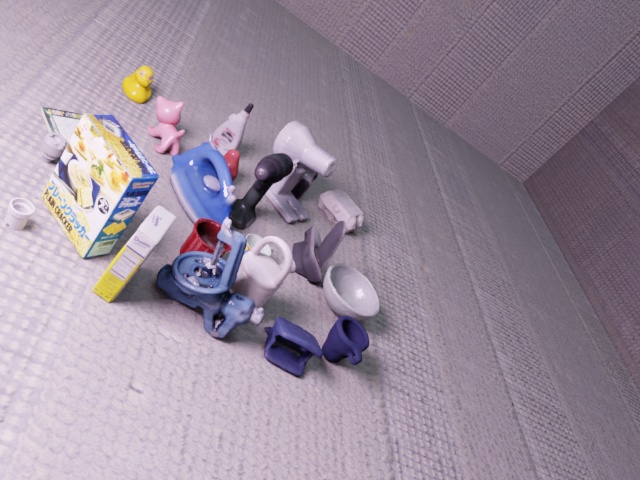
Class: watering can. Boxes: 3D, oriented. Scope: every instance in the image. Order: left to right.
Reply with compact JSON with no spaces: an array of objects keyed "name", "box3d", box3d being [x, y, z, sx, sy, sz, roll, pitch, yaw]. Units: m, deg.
[{"name":"watering can","box3d":[-0.121,0.067,1.183,0.101,0.193,0.173,42,29,0]}]

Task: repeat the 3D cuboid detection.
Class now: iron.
[{"name":"iron","box3d":[-0.249,-0.125,1.336,0.119,0.141,0.258,5,46,-48]}]

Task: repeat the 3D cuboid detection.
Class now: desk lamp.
[{"name":"desk lamp","box3d":[-0.059,-0.191,1.584,0.203,0.213,0.118,51,30,15]}]

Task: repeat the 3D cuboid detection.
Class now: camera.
[{"name":"camera","box3d":[-0.081,-0.216,1.707,0.137,0.100,0.143,33,30,-18]}]

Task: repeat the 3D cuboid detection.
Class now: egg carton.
[{"name":"egg carton","box3d":[0.064,-0.090,1.748,0.150,0.069,0.107,50,30,14]}]

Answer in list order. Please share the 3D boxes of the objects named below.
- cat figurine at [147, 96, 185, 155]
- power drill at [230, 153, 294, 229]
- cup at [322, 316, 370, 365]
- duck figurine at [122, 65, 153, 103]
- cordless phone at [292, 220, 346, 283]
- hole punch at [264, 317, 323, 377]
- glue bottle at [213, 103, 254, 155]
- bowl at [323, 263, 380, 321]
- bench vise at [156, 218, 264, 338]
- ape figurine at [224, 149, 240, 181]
[{"name":"cat figurine","box3d":[-0.374,-0.293,1.430,0.067,0.117,0.127,2,48,-50]},{"name":"power drill","box3d":[-0.148,-0.128,1.395,0.075,0.208,0.230,41,29,-3]},{"name":"cup","box3d":[0.052,0.241,1.268,0.092,0.094,0.117,21,35,-33]},{"name":"duck figurine","box3d":[-0.472,-0.425,1.517,0.078,0.086,0.104,22,35,-32]},{"name":"cordless phone","box3d":[0.013,0.005,1.440,0.094,0.184,0.147,29,32,-23]},{"name":"hole punch","box3d":[-0.054,0.208,1.186,0.109,0.091,0.101,32,31,-18]},{"name":"glue bottle","box3d":[-0.232,-0.308,1.567,0.078,0.173,0.037,37,29,-9]},{"name":"bowl","box3d":[0.066,0.143,1.436,0.168,0.074,0.167,31,31,-21]},{"name":"bench vise","box3d":[-0.179,0.067,1.087,0.208,0.219,0.121,30,31,-22]},{"name":"ape figurine","box3d":[-0.240,-0.200,1.498,0.076,0.092,0.078,50,30,14]}]
